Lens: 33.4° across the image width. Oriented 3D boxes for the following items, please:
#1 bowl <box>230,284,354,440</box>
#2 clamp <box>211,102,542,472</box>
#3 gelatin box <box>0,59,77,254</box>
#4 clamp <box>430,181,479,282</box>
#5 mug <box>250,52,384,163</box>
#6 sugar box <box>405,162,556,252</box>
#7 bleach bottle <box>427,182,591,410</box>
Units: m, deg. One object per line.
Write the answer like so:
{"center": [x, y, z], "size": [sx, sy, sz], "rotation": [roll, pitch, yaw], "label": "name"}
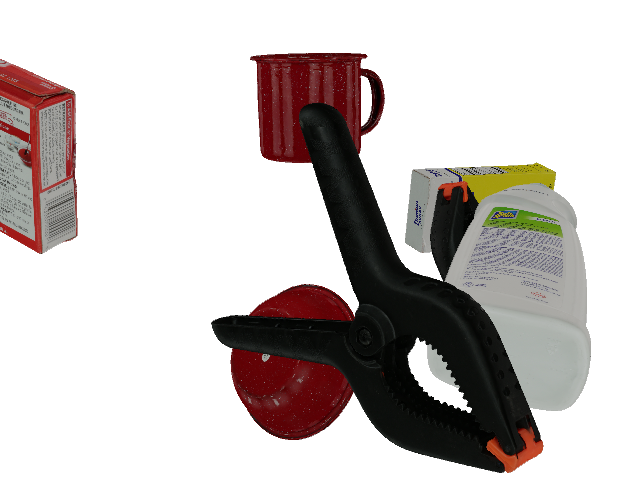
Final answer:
{"center": [-0.038, 0.118, 1.077], "size": [0.162, 0.162, 0.055], "rotation": [0, -14, 40], "label": "bowl"}
{"center": [0.033, 0.036, 0.560], "size": [0.210, 0.165, 0.036], "rotation": [35, 32, 31], "label": "clamp"}
{"center": [-0.163, -0.048, 0.562], "size": [0.073, 0.089, 0.030], "rotation": [25, 35, 28], "label": "gelatin box"}
{"center": [0.130, 0.035, 0.970], "size": [0.039, 0.171, 0.120], "rotation": [-11, 12, 35], "label": "clamp"}
{"center": [0.001, -0.108, 0.858], "size": [0.117, 0.081, 0.093], "rotation": [-9, 15, -33], "label": "mug"}
{"center": [0.189, -0.039, 1.255], "size": [0.176, 0.093, 0.048], "rotation": [-6, 21, -26], "label": "sugar box"}
{"center": [0.147, 0.020, 0.754], "size": [0.103, 0.068, 0.250], "rotation": [12, 28, 13], "label": "bleach bottle"}
